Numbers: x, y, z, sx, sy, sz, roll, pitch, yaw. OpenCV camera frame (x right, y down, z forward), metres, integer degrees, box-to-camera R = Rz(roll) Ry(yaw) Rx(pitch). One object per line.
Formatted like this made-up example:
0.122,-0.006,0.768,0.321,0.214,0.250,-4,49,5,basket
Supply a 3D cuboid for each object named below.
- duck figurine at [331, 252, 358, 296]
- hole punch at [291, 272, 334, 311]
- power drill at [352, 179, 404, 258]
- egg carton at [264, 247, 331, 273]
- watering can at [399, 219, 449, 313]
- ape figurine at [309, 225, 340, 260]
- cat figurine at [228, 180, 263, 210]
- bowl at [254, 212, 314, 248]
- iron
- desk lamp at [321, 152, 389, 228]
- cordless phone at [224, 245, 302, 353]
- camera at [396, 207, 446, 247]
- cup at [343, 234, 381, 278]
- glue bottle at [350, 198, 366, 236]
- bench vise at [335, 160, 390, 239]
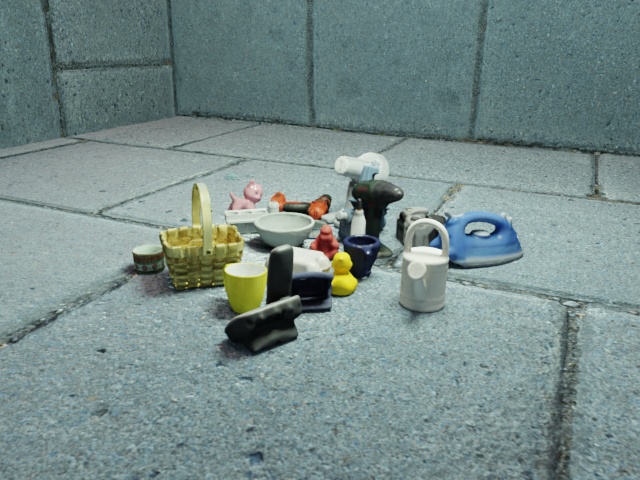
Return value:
0.049,0.073,1.317,0.077,0.086,0.104,3,20,5,duck figurine
-0.027,0.096,1.240,0.109,0.091,0.101,-2,20,-8,hole punch
0.152,-0.063,1.519,0.076,0.208,0.229,-7,22,-22,power drill
-0.054,0.065,1.356,0.150,0.069,0.107,10,22,22,egg carton
0.226,0.051,1.227,0.101,0.194,0.173,1,20,0,watering can
0.014,0.005,1.492,0.077,0.092,0.076,8,21,17,ape figurine
-0.233,-0.137,1.833,0.128,0.118,0.067,-12,24,-32,cat figurine
-0.098,-0.019,1.580,0.167,0.075,0.167,1,20,0,bowl
0.425,-0.015,1.501,0.259,0.141,0.118,-4,21,-15,iron
0.112,-0.163,1.785,0.204,0.214,0.117,-17,27,-41,desk lamp
-0.105,0.103,1.077,0.148,0.185,0.093,-18,27,-42,cordless phone
0.297,-0.039,1.619,0.137,0.101,0.143,-5,21,-15,camera
0.102,0.048,1.376,0.092,0.095,0.117,-3,20,-10,cup
0.097,-0.022,1.454,0.037,0.173,0.078,4,20,8,glue bottle
0.130,-0.110,1.630,0.121,0.220,0.208,9,21,21,bench vise
